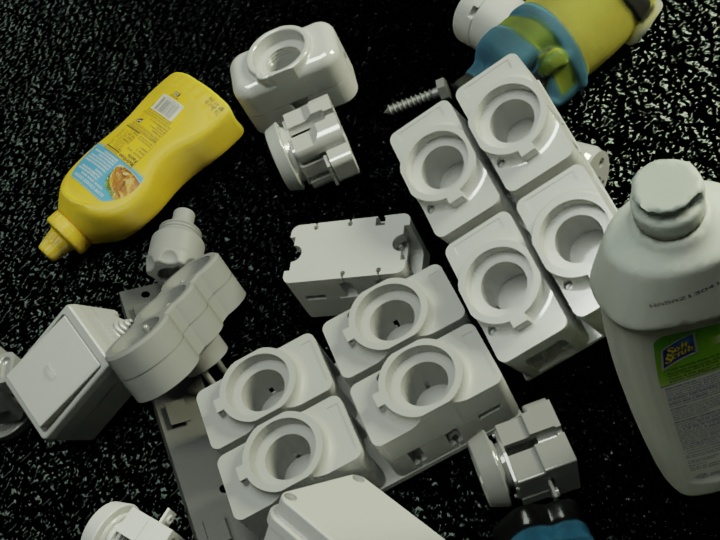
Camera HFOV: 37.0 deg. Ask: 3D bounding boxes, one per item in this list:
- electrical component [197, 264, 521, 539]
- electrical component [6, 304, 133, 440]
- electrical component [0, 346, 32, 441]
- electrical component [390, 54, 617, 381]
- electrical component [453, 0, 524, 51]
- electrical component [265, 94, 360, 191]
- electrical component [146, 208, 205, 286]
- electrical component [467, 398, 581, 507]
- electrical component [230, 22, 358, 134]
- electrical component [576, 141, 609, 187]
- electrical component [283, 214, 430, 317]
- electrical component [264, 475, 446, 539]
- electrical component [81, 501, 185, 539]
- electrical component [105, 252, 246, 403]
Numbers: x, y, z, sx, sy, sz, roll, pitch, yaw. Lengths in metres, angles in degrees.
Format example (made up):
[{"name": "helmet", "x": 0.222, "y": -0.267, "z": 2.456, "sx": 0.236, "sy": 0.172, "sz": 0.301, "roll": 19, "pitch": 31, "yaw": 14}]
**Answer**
[{"name": "electrical component", "x": -0.005, "y": 0.086, "z": 0.702, "sx": 0.186, "sy": 0.060, "sz": 0.105, "roll": -29, "pitch": 50, "yaw": 3}, {"name": "electrical component", "x": -0.199, "y": 0.069, "z": 0.773, "sx": 0.096, "sy": 0.061, "sz": 0.061, "roll": -48, "pitch": 65, "yaw": 13}, {"name": "electrical component", "x": -0.282, "y": 0.095, "z": 0.820, "sx": 0.078, "sy": 0.057, "sz": 0.058, "roll": -15, "pitch": 52, "yaw": 14}, {"name": "electrical component", "x": 0.104, "y": -0.038, "z": 0.703, "sx": 0.105, "sy": 0.060, "sz": 0.186, "roll": -33, "pitch": 61, "yaw": 16}, {"name": "electrical component", "x": 0.110, "y": -0.195, "z": 0.855, "sx": 0.055, "sy": 0.055, "sz": 0.047, "roll": -40, "pitch": 54, "yaw": -7}, {"name": "electrical component", "x": -0.039, "y": -0.097, "z": 0.849, "sx": 0.057, "sy": 0.058, "sz": 0.078, "roll": -23, "pitch": 51, "yaw": 4}, {"name": "electrical component", "x": -0.144, "y": -0.020, "z": 0.850, "sx": 0.043, "sy": 0.043, "sz": 0.062, "roll": -9, "pitch": 52, "yaw": 18}, {"name": "electrical component", "x": 0.097, "y": 0.114, "z": 0.647, "sx": 0.055, "sy": 0.048, "sz": 0.066, "roll": -20, "pitch": 51, "yaw": 0}, {"name": "electrical component", "x": -0.058, "y": -0.164, "z": 0.902, "sx": 0.095, "sy": 0.059, "sz": 0.053, "roll": -21, "pitch": 51, "yaw": 10}, {"name": "electrical component", "x": 0.141, "y": -0.070, "z": 0.758, "sx": 0.055, "sy": 0.045, "sz": 0.045, "roll": 19, "pitch": 67, "yaw": 33}, {"name": "electrical component", "x": 0.000, "y": 0.000, "z": 0.763, "sx": 0.089, "sy": 0.055, "sz": 0.050, "roll": -5, "pitch": 55, "yaw": 21}, {"name": "electrical component", "x": 0.004, "y": 0.173, "z": 0.615, "sx": 0.113, "sy": 0.078, "sz": 0.057, "roll": 31, "pitch": 112, "yaw": 36}, {"name": "electrical component", "x": -0.150, "y": 0.183, "z": 0.708, "sx": 0.055, "sy": 0.048, "sz": 0.066, "roll": 23, "pitch": 68, "yaw": 26}, {"name": "electrical component", "x": -0.120, "y": 0.052, "z": 0.770, "sx": 0.052, "sy": 0.073, "sz": 0.138, "roll": -24, "pitch": 19, "yaw": 29}]
